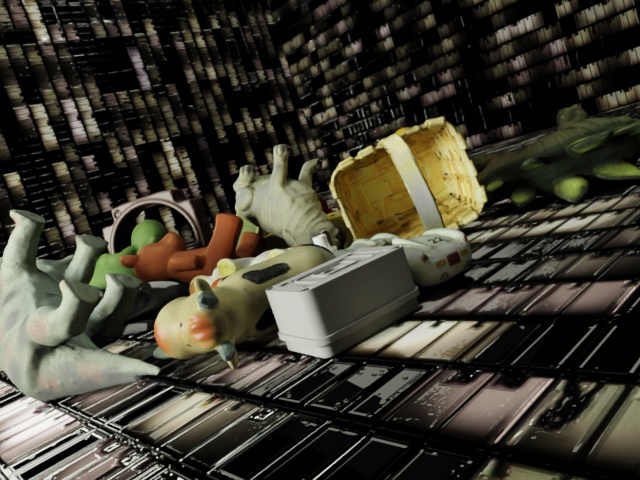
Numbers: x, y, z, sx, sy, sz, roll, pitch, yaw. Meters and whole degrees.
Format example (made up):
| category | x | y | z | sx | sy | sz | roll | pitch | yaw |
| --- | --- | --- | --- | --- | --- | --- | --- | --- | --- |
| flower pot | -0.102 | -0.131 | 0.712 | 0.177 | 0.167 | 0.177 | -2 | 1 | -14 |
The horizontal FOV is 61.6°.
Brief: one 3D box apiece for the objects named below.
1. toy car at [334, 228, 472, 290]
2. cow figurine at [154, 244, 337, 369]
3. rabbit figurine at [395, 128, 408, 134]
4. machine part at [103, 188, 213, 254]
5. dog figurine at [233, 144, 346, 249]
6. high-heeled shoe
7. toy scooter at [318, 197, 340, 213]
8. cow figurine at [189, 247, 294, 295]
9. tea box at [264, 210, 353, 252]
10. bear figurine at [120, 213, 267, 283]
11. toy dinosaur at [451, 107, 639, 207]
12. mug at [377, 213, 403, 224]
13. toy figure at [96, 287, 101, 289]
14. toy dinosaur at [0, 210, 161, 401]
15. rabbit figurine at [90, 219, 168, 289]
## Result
| category | x | y | z | sx | sy | sz | roll | pitch | yaw |
| --- | --- | --- | --- | --- | --- | --- | --- | --- | --- |
| toy car | 0.075 | 0.021 | 0.564 | 0.073 | 0.056 | 0.202 | -22 | 8 | -24 |
| cow figurine | -0.063 | 0.062 | 0.522 | 0.195 | 0.085 | 0.127 | -20 | 1 | -23 |
| rabbit figurine | 0.165 | -0.119 | 0.954 | 0.162 | 0.173 | 0.122 | -7 | 39 | -12 |
| machine part | -0.325 | 0.007 | 1.104 | 0.202 | 0.201 | 0.087 | -17 | 4 | 6 |
| dog figurine | -0.055 | -0.022 | 0.817 | 0.121 | 0.190 | 0.172 | 8 | -31 | -39 |
| high-heeled shoe | -0.281 | 0.100 | 0.799 | 0.249 | 0.086 | 0.145 | -6 | 11 | 43 |
| toy scooter | -0.027 | -0.052 | 1.227 | 0.184 | 0.075 | 0.135 | -12 | -15 | 13 |
| cow figurine | -0.090 | 0.049 | 0.723 | 0.167 | 0.068 | 0.098 | -12 | 4 | 24 |
| tea box | -0.002 | -0.003 | 0.907 | 0.170 | 0.068 | 0.098 | -16 | 8 | 22 |
| bear figurine | -0.205 | 0.023 | 0.854 | 0.196 | 0.132 | 0.120 | 11 | -17 | 28 |
| toy dinosaur | 0.375 | -0.122 | 0.756 | 0.472 | 0.105 | 0.198 | -26 | 13 | 10 |
| mug | 0.127 | -0.038 | 0.850 | 0.107 | 0.080 | 0.110 | -32 | 22 | -20 |
| toy figure | -0.406 | 0.123 | 0.930 | 0.089 | 0.082 | 0.180 | 0 | -13 | -37 |
| toy dinosaur | -0.299 | 0.098 | 0.597 | 0.131 | 0.192 | 0.405 | 18 | 13 | -40 |
| rabbit figurine | -0.340 | 0.031 | 0.989 | 0.159 | 0.121 | 0.170 | 4 | 58 | 43 |
